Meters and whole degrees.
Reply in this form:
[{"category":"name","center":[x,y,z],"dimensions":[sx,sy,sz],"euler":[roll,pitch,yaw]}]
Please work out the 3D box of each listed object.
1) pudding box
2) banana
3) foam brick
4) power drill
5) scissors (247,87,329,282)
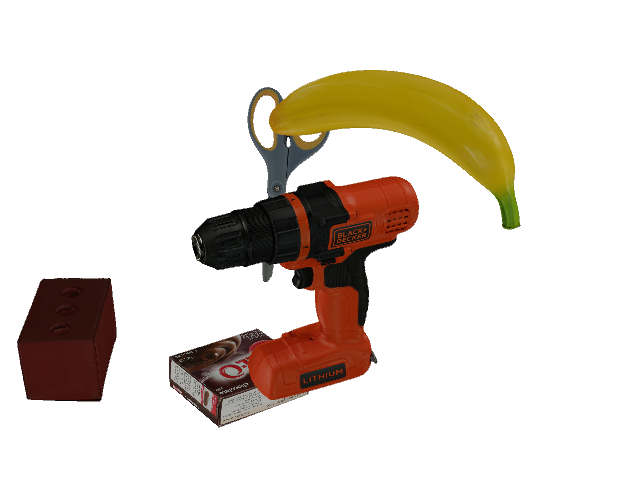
[{"category":"pudding box","center":[-0.079,0.133,1.052],"dimensions":[0.113,0.039,0.090],"euler":[-17,31,-36]},{"category":"banana","center":[0.047,-0.073,0.673],"dimensions":[0.198,0.070,0.037],"euler":[26,11,34]},{"category":"foam brick","center":[-0.175,0.069,0.747],"dimensions":[0.053,0.051,0.078],"euler":[0,31,-2]},{"category":"power drill","center":[-0.015,0.041,0.852],"dimensions":[0.184,0.188,0.057],"euler":[-12,43,-22]},{"category":"scissors","center":[-0.027,-0.062,1.106],"dimensions":[0.096,0.202,0.016],"euler":[-8,-7,-8]}]
